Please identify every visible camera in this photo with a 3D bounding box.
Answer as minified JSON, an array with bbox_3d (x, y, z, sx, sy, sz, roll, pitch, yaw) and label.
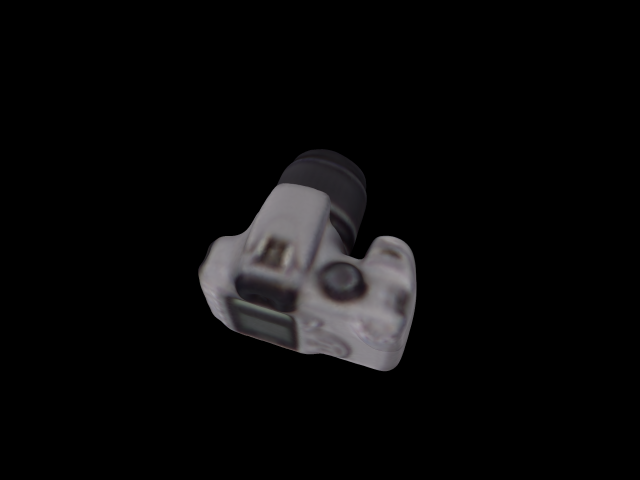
[{"bbox_3d":[0.004,0.001,0.400,0.143,0.101,0.137,15,58,9],"label":"camera"}]
